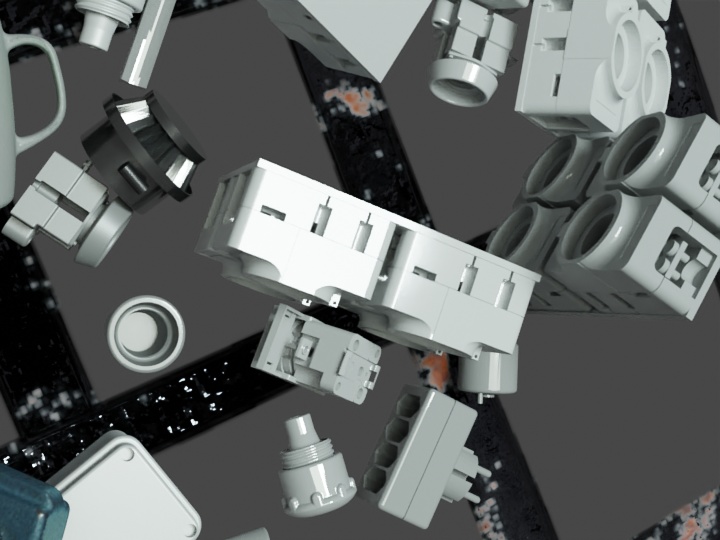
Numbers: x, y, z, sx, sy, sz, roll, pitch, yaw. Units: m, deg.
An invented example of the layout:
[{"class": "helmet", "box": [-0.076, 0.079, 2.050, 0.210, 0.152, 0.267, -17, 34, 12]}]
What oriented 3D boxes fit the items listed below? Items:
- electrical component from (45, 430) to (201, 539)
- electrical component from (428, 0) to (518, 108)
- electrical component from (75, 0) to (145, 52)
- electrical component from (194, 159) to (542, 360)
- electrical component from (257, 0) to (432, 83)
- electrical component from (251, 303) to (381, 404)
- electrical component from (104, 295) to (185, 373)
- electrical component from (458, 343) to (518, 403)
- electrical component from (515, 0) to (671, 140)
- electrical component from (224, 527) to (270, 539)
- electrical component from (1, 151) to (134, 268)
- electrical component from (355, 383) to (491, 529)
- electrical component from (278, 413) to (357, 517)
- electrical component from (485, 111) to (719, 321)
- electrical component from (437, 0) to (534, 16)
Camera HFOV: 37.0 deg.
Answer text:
[{"class": "electrical component", "box": [-0.159, 0.157, 0.630, 0.113, 0.057, 0.078, -40, 102, -16]}, {"class": "electrical component", "box": [0.073, -0.144, 0.727, 0.066, 0.048, 0.055, 21, 74, -18]}, {"class": "electrical component", "box": [-0.152, -0.163, 0.647, 0.048, 0.048, 0.062, 17, 90, -19]}, {"class": "electrical component", "box": [0.000, 0.000, 0.665, 0.186, 0.105, 0.060, 21, 82, -18]}, {"class": "electrical component", "box": [0.007, -0.209, 0.679, 0.089, 0.062, 0.150, 38, 81, -44]}, {"class": "electrical component", "box": [-0.025, 0.054, 0.670, 0.081, 0.064, 0.042, 33, 74, -59]}, {"class": "electrical component", "box": [-0.131, 0.037, 0.638, 0.044, 0.065, 0.044, 0, 89, -19]}, {"class": "electrical component", "box": [0.087, 0.051, 0.730, 0.040, 0.040, 0.078, 3, 88, -20]}, {"class": "electrical component", "box": [0.170, -0.181, 0.728, 0.105, 0.060, 0.186, 17, 81, -54]}, {"class": "electrical component", "box": [-0.089, 0.185, 0.664, 0.065, 0.044, 0.044, -4, 90, -15]}, {"class": "electrical component", "box": [-0.169, -0.034, 0.637, 0.055, 0.048, 0.066, 34, 78, -8]}, {"class": "electrical component", "box": [0.052, 0.129, 0.712, 0.076, 0.047, 0.083, 28, 80, -17]}, {"class": "electrical component", "box": [-0.032, 0.123, 0.684, 0.048, 0.048, 0.062, -15, 87, -19]}, {"class": "electrical component", "box": [0.153, -0.031, 0.677, 0.060, 0.186, 0.105, 34, 78, -16]}, {"class": "electrical component", "box": [0.093, -0.197, 0.729, 0.077, 0.066, 0.047, 23, 80, -47]}]
